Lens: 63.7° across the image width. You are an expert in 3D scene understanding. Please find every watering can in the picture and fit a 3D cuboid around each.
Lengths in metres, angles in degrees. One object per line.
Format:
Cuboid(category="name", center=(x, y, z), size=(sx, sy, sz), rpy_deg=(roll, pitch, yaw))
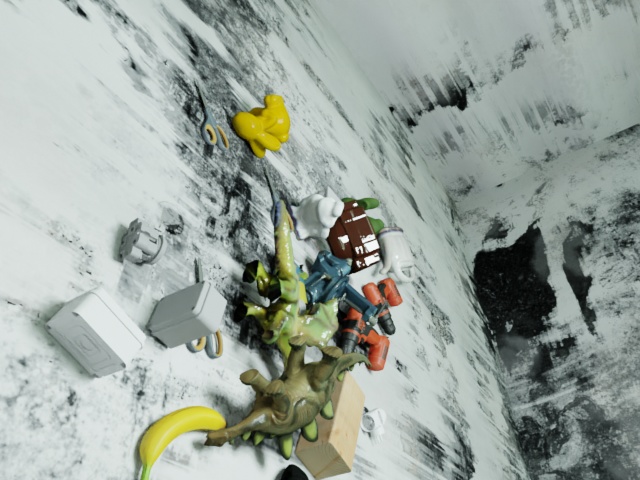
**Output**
Cuboid(category="watering can", center=(0.276, 0.051, 1.937), size=(0.346, 0.103, 0.228), rpy_deg=(16, 52, -59))

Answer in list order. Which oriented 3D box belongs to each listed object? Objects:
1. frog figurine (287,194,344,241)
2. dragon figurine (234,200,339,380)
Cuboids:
Cuboid(category="frog figurine", center=(0.004, -0.073, 1.457), size=(0.121, 0.158, 0.140), rpy_deg=(40, 34, -47))
Cuboid(category="dragon figurine", center=(-0.049, 0.137, 1.128), size=(0.240, 0.121, 0.418), rpy_deg=(33, 60, -41))
